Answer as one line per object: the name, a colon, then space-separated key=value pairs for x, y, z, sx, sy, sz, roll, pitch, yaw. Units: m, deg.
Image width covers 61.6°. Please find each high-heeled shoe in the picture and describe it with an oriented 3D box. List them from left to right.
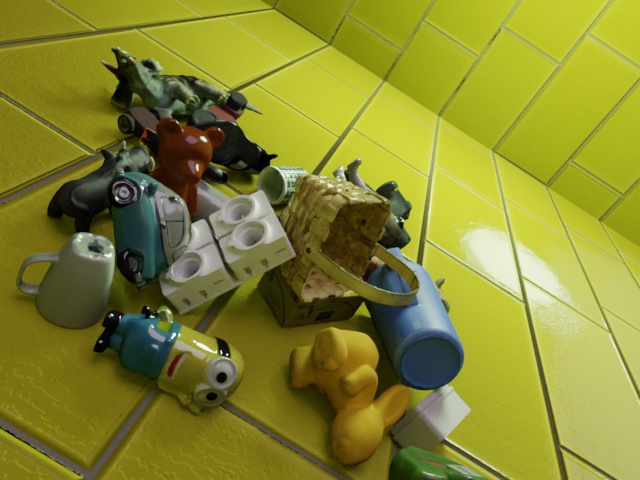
high-heeled shoe: x=-0.201 y=-0.184 z=1.105 sx=0.248 sy=0.086 sz=0.145 roll=11 pitch=-6 yaw=-36

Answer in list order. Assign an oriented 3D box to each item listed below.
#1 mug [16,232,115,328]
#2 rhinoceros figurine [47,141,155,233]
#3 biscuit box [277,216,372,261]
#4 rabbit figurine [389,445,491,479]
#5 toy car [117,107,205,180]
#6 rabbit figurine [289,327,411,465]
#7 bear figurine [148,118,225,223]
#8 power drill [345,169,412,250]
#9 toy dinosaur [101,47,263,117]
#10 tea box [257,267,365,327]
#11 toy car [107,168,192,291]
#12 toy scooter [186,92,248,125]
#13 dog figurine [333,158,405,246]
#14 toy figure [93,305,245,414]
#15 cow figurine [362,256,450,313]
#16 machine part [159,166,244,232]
mug: x=-0.303 y=0.040 z=0.656 sx=0.109 sy=0.107 sz=0.081 roll=21 pitch=29 yaw=-27
rhinoceros figurine: x=-0.331 y=-0.087 z=0.823 sx=0.073 sy=0.112 sz=0.190 roll=32 pitch=36 yaw=1
biscuit box: x=-0.002 y=-0.003 z=1.000 sx=0.203 sy=0.062 sz=0.059 roll=7 pitch=-2 yaw=-3
rabbit figurine: x=0.101 y=0.329 z=0.600 sx=0.121 sy=0.170 sz=0.159 roll=20 pitch=-10 yaw=-28
toy car: x=-0.305 y=-0.179 z=1.045 sx=0.202 sy=0.053 sz=0.089 roll=47 pitch=34 yaw=5
rabbit figurine: x=0.042 y=0.225 z=0.751 sx=0.162 sy=0.122 sz=0.173 roll=23 pitch=43 yaw=-38
bear figurine: x=-0.216 y=-0.078 z=0.826 sx=0.120 sy=0.195 sz=0.132 roll=6 pitch=44 yaw=-42
power drill: x=0.148 y=-0.090 z=1.305 sx=0.232 sy=0.086 sz=0.207 roll=54 pitch=20 yaw=0
toy dinosaur: x=-0.313 y=-0.328 z=1.220 sx=0.192 sy=0.131 sz=0.405 roll=43 pitch=24 yaw=16
tea box: x=-0.010 y=0.087 z=0.924 sx=0.169 sy=0.068 sz=0.098 roll=2 pitch=41 yaw=-43
toy car: x=-0.225 y=-0.019 z=0.722 sx=0.103 sy=0.109 sz=0.161 roll=-10 pitch=79 yaw=-17
toy scooter: x=-0.230 y=-0.234 z=1.161 sx=0.075 sy=0.135 sz=0.184 roll=39 pitch=47 yaw=3
dog figurine: x=0.065 y=-0.042 z=1.077 sx=0.190 sy=0.172 sz=0.121 roll=55 pitch=-13 yaw=-10
toy figure: x=-0.178 y=0.138 z=0.663 sx=0.180 sy=0.082 sz=0.089 roll=26 pitch=31 yaw=-8
cow figurine: x=0.178 y=0.095 z=1.096 sx=0.195 sy=0.085 sz=0.127 roll=36 pitch=35 yaw=6
machine part: x=-0.212 y=-0.064 z=0.943 sx=0.243 sy=0.079 sz=0.079 roll=33 pitch=28 yaw=-3
